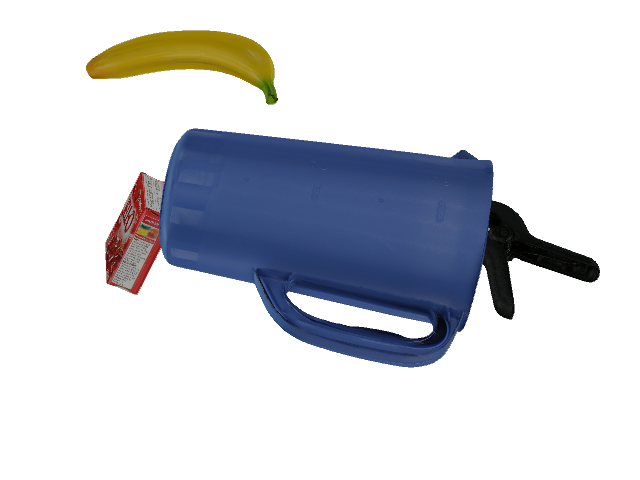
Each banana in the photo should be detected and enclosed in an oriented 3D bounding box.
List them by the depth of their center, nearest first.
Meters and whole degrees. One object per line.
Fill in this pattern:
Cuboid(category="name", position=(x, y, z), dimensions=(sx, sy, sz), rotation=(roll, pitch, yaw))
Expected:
Cuboid(category="banana", position=(-0.123, -0.171, 1.005), dimensions=(0.198, 0.037, 0.069), rotation=(9, 45, 18))

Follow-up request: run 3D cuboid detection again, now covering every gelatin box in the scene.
Cuboid(category="gelatin box", position=(-0.152, -0.008, 0.887), dimensions=(0.030, 0.073, 0.089), rotation=(23, 17, -20))

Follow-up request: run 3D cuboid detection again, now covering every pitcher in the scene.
Cuboid(category="pitcher", position=(0.004, -0.005, 0.811), dimensions=(0.243, 0.145, 0.149), rotation=(9, 16, 3))

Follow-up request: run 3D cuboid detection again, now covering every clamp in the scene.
Cuboid(category="clamp", position=(0.194, 0.005, 1.069), dimensions=(0.120, 0.039, 0.171), rotation=(-10, 45, -22))
